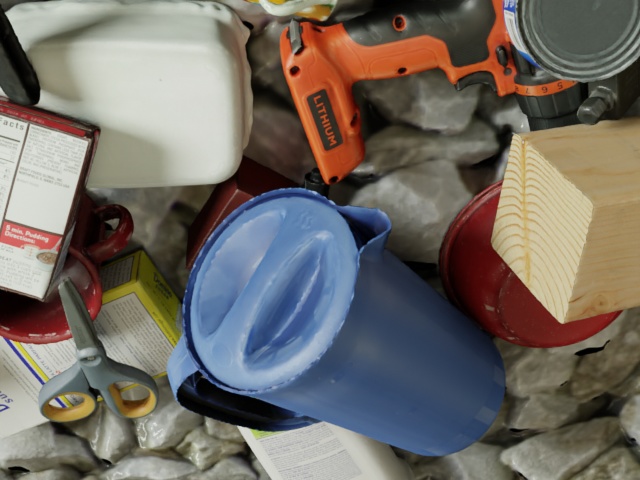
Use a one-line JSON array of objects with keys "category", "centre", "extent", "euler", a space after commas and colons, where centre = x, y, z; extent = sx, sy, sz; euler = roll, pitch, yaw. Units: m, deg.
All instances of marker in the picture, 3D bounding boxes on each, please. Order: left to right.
[{"category": "marker", "centre": [-0.005, 0.001, 0.779], "extent": [0.020, 0.020, 0.121], "euler": [1, 125, -5]}]

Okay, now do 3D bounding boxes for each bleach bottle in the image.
[{"category": "bleach bottle", "centre": [-0.014, 0.135, 0.847], "extent": [0.103, 0.068, 0.250], "euler": [-22, 121, 11]}]

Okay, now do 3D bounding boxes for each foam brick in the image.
[{"category": "foam brick", "centre": [-0.054, -0.010, 0.749], "extent": [0.053, 0.051, 0.078], "euler": [26, 119, -19]}]

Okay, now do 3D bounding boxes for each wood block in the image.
[{"category": "wood block", "centre": [0.228, -0.025, 0.695], "extent": [0.205, 0.090, 0.091], "euler": [-10, 128, -21]}]

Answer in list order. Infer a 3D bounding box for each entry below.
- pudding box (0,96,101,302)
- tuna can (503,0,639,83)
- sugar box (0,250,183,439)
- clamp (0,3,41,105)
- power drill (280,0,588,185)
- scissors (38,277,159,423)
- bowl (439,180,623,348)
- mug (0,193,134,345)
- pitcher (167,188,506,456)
[{"category": "pudding box", "centre": [-0.192, -0.028, 0.647], "extent": [0.090, 0.039, 0.113], "euler": [17, 106, -8]}, {"category": "tuna can", "centre": [0.150, -0.136, 0.617], "extent": [0.086, 0.034, 0.086], "euler": [-2, 108, -6]}, {"category": "sugar box", "centre": [-0.189, 0.081, 0.809], "extent": [0.176, 0.048, 0.093], "euler": [-20, 124, 14]}, {"category": "clamp", "centre": [-0.187, -0.180, 0.550], "extent": [0.209, 0.036, 0.165], "euler": [37, 118, -28]}, {"category": "power drill", "centre": [0.080, -0.101, 0.692], "extent": [0.188, 0.057, 0.184], "euler": [-19, 121, 6]}, {"category": "scissors", "centre": [-0.174, 0.085, 0.738], "extent": [0.096, 0.016, 0.201], "euler": [-16, 147, 7]}, {"category": "bowl", "centre": [0.172, 0.027, 0.787], "extent": [0.162, 0.055, 0.162], "euler": [-1, 125, -2]}, {"category": "mug", "centre": [-0.181, 0.007, 0.733], "extent": [0.117, 0.081, 0.093], "euler": [-23, 123, 12]}, {"category": "pitcher", "centre": [0.022, 0.077, 0.734], "extent": [0.149, 0.145, 0.242], "euler": [5, 161, 38]}]
